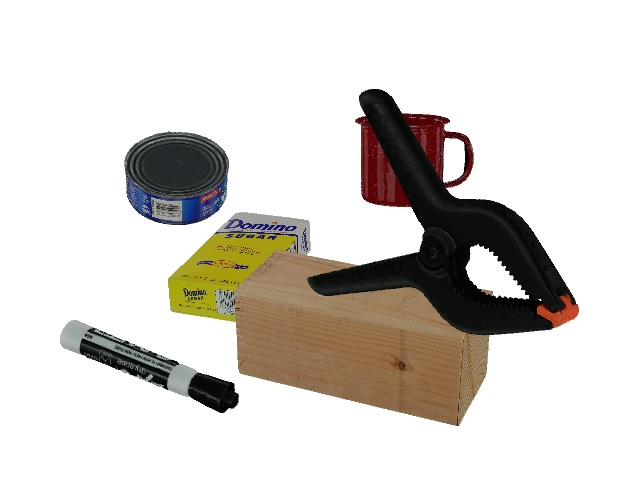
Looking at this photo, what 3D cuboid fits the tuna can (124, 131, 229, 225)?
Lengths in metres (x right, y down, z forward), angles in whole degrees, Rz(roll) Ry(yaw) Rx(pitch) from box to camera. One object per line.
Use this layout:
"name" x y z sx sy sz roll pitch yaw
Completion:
"tuna can" -0.120 -0.052 0.890 0.086 0.034 0.086 4 43 -3

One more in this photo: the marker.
"marker" -0.103 0.076 0.642 0.121 0.020 0.020 18 7 21

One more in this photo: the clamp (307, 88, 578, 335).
"clamp" 0.085 -0.005 0.740 0.210 0.165 0.036 24 25 34

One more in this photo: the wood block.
"wood block" 0.037 0.082 0.938 0.206 0.091 0.090 11 29 21

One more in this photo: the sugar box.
"sugar box" -0.082 0.024 1.141 0.093 0.048 0.176 7 29 17

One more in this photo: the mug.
"mug" 0.093 -0.080 1.059 0.117 0.081 0.093 1 14 6
